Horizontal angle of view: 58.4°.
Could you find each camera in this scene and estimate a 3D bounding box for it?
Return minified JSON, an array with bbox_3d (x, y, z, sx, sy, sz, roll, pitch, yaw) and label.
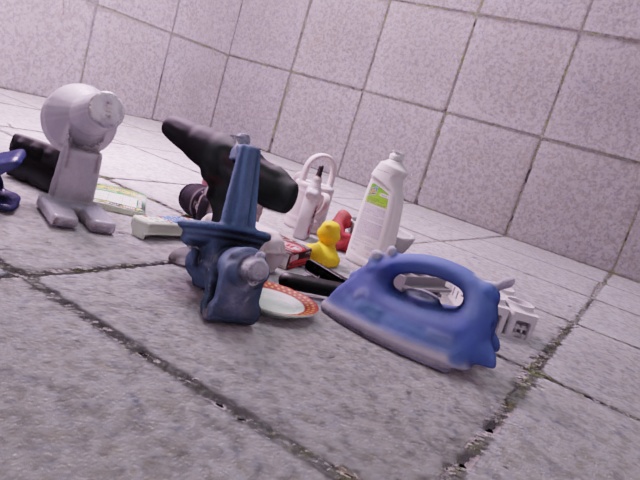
[{"bbox_3d":[-0.207,-0.076,1.153,0.136,0.101,0.144,25,14,36],"label":"camera"}]

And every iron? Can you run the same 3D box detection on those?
[{"bbox_3d":[0.135,0.079,0.799,0.257,0.141,0.119,20,12,16],"label":"iron"}]

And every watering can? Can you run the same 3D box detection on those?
[{"bbox_3d":[-0.021,-0.123,1.420,0.172,0.194,0.101,25,14,36],"label":"watering can"}]

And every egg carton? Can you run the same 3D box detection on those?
[{"bbox_3d":[-0.134,0.003,0.958,0.149,0.069,0.108,25,13,34],"label":"egg carton"}]

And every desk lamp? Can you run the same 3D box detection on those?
[{"bbox_3d":[-0.380,-0.142,0.927,0.118,0.213,0.202,8,14,-39],"label":"desk lamp"}]

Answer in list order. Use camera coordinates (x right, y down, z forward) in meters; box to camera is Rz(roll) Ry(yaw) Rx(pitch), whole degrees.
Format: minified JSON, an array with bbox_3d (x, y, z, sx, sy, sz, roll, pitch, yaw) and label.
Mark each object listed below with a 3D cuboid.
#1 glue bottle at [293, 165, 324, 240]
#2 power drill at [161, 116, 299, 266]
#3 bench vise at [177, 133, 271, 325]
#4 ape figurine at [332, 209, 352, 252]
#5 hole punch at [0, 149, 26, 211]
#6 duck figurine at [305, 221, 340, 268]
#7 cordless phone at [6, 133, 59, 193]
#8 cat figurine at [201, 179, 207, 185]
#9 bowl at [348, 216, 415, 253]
[{"bbox_3d":[-0.021,-0.088,1.306,0.037,0.173,0.078,17,11,2],"label":"glue bottle"},{"bbox_3d":[-0.155,-0.058,0.862,0.229,0.208,0.076,18,11,7],"label":"power drill"},{"bbox_3d":[-0.095,-0.016,0.719,0.122,0.220,0.206,5,16,-46],"label":"bench vise"},{"bbox_3d":[0.046,-0.024,1.303,0.076,0.092,0.077,13,12,-18],"label":"ape figurine"},{"bbox_3d":[-0.499,-0.099,0.856,0.101,0.091,0.108,12,12,-25],"label":"hole punch"},{"bbox_3d":[0.010,0.004,1.127,0.077,0.086,0.105,20,12,17],"label":"duck figurine"},{"bbox_3d":[-0.493,-0.190,1.063,0.147,0.185,0.094,19,11,12],"label":"cordless phone"},{"bbox_3d":[-0.239,-0.120,1.281,0.067,0.118,0.128,19,11,11],"label":"cat figurine"},{"bbox_3d":[0.135,0.003,1.351,0.167,0.075,0.167,16,11,-3],"label":"bowl"}]
